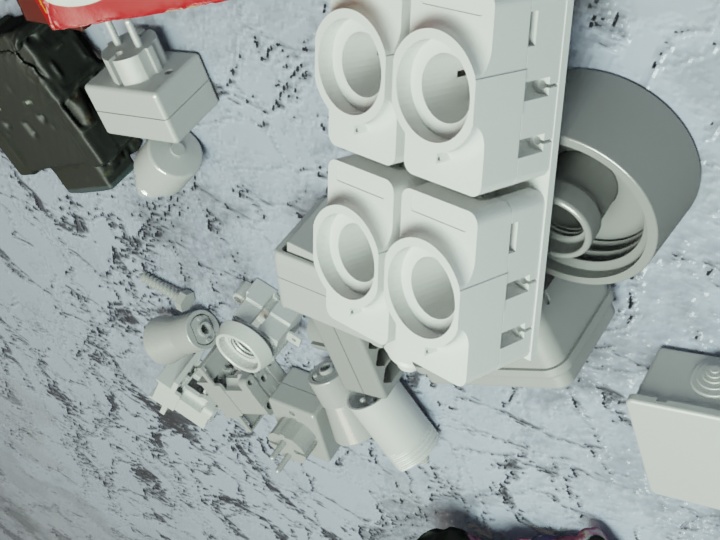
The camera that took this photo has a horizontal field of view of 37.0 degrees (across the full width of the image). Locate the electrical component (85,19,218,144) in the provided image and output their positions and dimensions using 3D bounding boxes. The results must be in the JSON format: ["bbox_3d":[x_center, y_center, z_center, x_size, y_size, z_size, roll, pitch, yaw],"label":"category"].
[{"bbox_3d":[-0.140,-0.127,0.686,0.066,0.047,0.076,12,139,33],"label":"electrical component"}]

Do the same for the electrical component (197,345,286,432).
[{"bbox_3d":[-0.097,0.098,0.927,0.064,0.042,0.081,-4,130,43],"label":"electrical component"}]

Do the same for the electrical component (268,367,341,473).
[{"bbox_3d":[-0.051,0.134,0.896,0.047,0.076,0.065,17,142,28],"label":"electrical component"}]

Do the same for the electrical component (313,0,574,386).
[{"bbox_3d":[0.034,-0.049,0.522,0.105,0.060,0.186,26,124,43],"label":"electrical component"}]

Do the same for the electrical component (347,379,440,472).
[{"bbox_3d":[0.030,0.120,0.835,0.043,0.043,0.081,-7,127,47],"label":"electrical component"}]

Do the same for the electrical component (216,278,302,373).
[{"bbox_3d":[-0.079,0.046,0.833,0.066,0.055,0.048,31,146,9],"label":"electrical component"}]

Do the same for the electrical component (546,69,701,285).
[{"bbox_3d":[0.110,-0.040,0.548,0.108,0.060,0.108,24,145,19],"label":"electrical component"}]

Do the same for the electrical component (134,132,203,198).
[{"bbox_3d":[-0.141,-0.071,0.761,0.040,0.040,0.078,43,146,-9],"label":"electrical component"}]

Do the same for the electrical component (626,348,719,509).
[{"bbox_3d":[0.213,0.095,0.629,0.100,0.048,0.099,8,137,37],"label":"electrical component"}]

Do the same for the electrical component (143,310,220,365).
[{"bbox_3d":[-0.152,0.056,0.928,0.065,0.044,0.044,-16,120,46],"label":"electrical component"}]

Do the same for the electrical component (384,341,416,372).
[{"bbox_3d":[0.036,0.047,0.739,0.043,0.043,0.062,26,146,16],"label":"electrical component"}]

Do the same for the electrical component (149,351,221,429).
[{"bbox_3d":[-0.156,0.112,0.998,0.064,0.042,0.081,36,148,0],"label":"electrical component"}]

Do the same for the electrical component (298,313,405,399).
[{"bbox_3d":[-0.012,0.042,0.774,0.076,0.047,0.083,10,138,35],"label":"electrical component"}]

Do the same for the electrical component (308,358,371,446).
[{"bbox_3d":[-0.014,0.102,0.856,0.044,0.044,0.065,-1,127,43],"label":"electrical component"}]

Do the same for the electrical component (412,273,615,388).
[{"bbox_3d":[0.084,0.024,0.636,0.113,0.078,0.057,-3,127,45],"label":"electrical component"}]

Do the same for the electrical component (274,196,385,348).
[{"bbox_3d":[0.000,0.000,0.697,0.096,0.061,0.061,21,141,23],"label":"electrical component"}]
